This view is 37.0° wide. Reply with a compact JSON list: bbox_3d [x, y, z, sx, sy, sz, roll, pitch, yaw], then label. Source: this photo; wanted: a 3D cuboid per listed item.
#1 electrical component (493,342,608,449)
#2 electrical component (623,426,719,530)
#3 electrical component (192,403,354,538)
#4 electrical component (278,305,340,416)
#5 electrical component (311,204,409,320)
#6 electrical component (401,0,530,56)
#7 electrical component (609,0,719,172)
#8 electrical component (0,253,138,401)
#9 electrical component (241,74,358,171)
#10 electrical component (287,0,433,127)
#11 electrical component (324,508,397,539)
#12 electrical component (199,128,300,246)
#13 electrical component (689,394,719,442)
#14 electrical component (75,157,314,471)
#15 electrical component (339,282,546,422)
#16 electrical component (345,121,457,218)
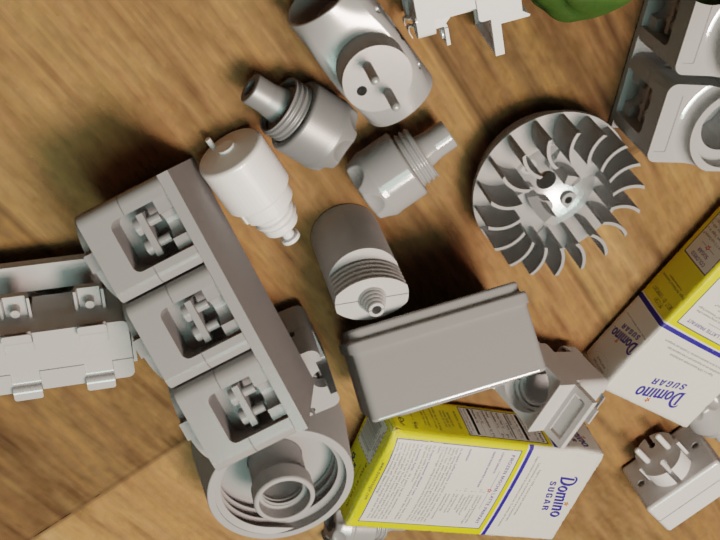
[{"bbox_3d":[0.131,0.078,0.735,0.064,0.081,0.042,4,125,-44],"label":"electrical component"},{"bbox_3d":[0.238,0.150,0.829,0.066,0.047,0.077,-39,126,12],"label":"electrical component"},{"bbox_3d":[-0.056,0.133,0.723,0.108,0.060,0.108,-8,125,-11],"label":"electrical component"},{"bbox_3d":[-0.066,0.066,0.677,0.089,0.055,0.050,-23,127,0],"label":"electrical component"},{"bbox_3d":[0.000,0.000,0.634,0.043,0.081,0.043,-8,126,-11],"label":"electrical component"},{"bbox_3d":[0.051,-0.154,0.566,0.064,0.042,0.081,-16,126,-3],"label":"electrical component"},{"bbox_3d":[0.258,-0.119,0.640,0.186,0.060,0.105,-1,124,-16],"label":"electrical component"},{"bbox_3d":[-0.192,0.037,0.615,0.121,0.063,0.078,-7,125,-11],"label":"electrical component"},{"bbox_3d":[-0.035,-0.084,0.589,0.062,0.043,0.043,29,112,-29],"label":"electrical component"},{"bbox_3d":[0.005,-0.108,0.561,0.043,0.079,0.077,-36,126,11],"label":"electrical component"},{"bbox_3d":[0.006,0.186,0.795,0.061,0.035,0.035,7,121,-23],"label":"electrical component"},{"bbox_3d":[-0.058,-0.045,0.612,0.040,0.040,0.078,-30,127,5],"label":"electrical component"},{"bbox_3d":[0.266,0.111,0.818,0.035,0.035,0.061,-35,128,9],"label":"electrical component"},{"bbox_3d":[-0.088,0.022,0.584,0.062,0.089,0.150,-27,99,4],"label":"electrical component"},{"bbox_3d":[0.047,0.051,0.663,0.109,0.108,0.056,-16,87,-5],"label":"electrical component"},{"bbox_3d":[0.026,-0.061,0.623,0.062,0.043,0.043,-34,126,7],"label":"electrical component"}]
